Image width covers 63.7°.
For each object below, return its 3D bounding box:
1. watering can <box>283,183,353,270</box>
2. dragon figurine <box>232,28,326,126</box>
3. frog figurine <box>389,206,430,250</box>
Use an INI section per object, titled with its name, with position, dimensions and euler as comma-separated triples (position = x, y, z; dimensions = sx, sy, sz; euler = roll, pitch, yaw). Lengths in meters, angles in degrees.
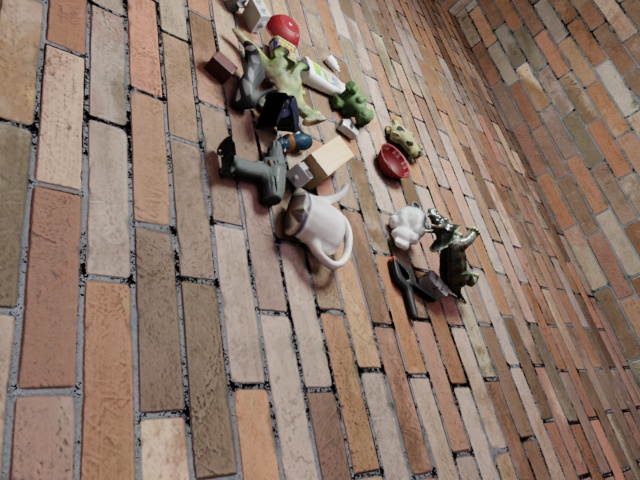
[watering can]
position = 0.005, -0.075, 1.485
dimensions = 0.222, 0.102, 0.356
euler = 30, 43, -27
[dragon figurine]
position = -0.151, -0.511, 1.688
dimensions = 0.408, 0.120, 0.248
euler = 30, 50, -14
[frog figurine]
position = 0.294, -0.043, 1.768
dimensions = 0.138, 0.120, 0.162
euler = 30, 40, 23
